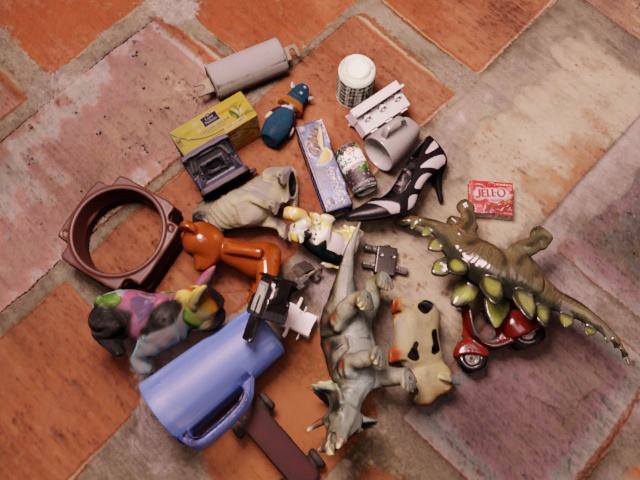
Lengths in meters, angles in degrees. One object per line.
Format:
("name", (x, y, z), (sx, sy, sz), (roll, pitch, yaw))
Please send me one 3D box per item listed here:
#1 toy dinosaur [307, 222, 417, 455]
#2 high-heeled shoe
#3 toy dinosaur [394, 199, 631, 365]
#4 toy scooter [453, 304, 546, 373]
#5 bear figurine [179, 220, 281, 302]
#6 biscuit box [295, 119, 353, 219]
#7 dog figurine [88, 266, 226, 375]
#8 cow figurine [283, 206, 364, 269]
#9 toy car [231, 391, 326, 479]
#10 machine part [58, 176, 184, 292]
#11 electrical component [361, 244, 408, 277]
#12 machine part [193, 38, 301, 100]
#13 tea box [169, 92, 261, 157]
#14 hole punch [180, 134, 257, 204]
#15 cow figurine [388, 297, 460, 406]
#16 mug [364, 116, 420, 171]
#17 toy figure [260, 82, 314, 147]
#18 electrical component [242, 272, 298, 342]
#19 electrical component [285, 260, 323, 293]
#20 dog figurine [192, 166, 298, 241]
("toy dinosaur", (0.052, 0.181, 0.978), (0.131, 0.192, 0.405), (25, 48, -38))
("high-heeled shoe", (0.152, -0.123, 1.080), (0.249, 0.086, 0.145), (-14, 89, -20))
("toy dinosaur", (0.344, 0.063, 0.991), (0.472, 0.105, 0.198), (25, 57, 18))
("toy scooter", (0.323, 0.158, 1.017), (0.184, 0.075, 0.135), (-23, 73, -3))
("bear figurine", (-0.174, 0.040, 1.003), (0.196, 0.120, 0.132), (13, 72, -13))
("biscuit box", (0.008, -0.143, 1.103), (0.059, 0.062, 0.202), (-19, 75, -5))
("dog figurine", (-0.277, 0.117, 0.948), (0.191, 0.108, 0.219), (42, 108, -13))
("cow figurine", (-0.004, -0.004, 1.037), (0.167, 0.068, 0.098), (20, 89, -22))
("toy car", (-0.080, 0.362, 0.961), (0.089, 0.053, 0.202), (-42, 83, -16))
("machine part", (-0.382, -0.007, 1.048), (0.201, 0.087, 0.201), (29, 74, 8))
("electrical component", (0.131, 0.040, 1.073), (0.094, 0.021, 0.063), (10, 73, 3))
("machine part", (-0.157, -0.370, 1.159), (0.243, 0.079, 0.079), (-26, 76, -7))
("tea box", (-0.211, -0.217, 1.104), (0.170, 0.098, 0.068), (-34, 78, -11))
("hole punch", (-0.205, -0.140, 1.069), (0.142, 0.116, 0.092), (-34, 89, -8))
("cow figurine", (0.191, 0.206, 0.997), (0.127, 0.085, 0.195), (1, 73, 6))
("mug", (0.155, -0.213, 1.108), (0.107, 0.109, 0.081), (-39, 60, -22))
("toy figure", (-0.072, -0.270, 1.142), (0.058, 0.064, 0.154), (12, 64, 42))
("electrical component", (-0.088, 0.117, 0.910), (0.047, 0.075, 0.119), (20, 82, -29))
("electrical component", (-0.036, 0.074, 1.027), (0.045, 0.102, 0.078), (39, 102, 12))
("dog figurine", (-0.150, -0.083, 1.075), (0.191, 0.121, 0.172), (3, 39, 18))
